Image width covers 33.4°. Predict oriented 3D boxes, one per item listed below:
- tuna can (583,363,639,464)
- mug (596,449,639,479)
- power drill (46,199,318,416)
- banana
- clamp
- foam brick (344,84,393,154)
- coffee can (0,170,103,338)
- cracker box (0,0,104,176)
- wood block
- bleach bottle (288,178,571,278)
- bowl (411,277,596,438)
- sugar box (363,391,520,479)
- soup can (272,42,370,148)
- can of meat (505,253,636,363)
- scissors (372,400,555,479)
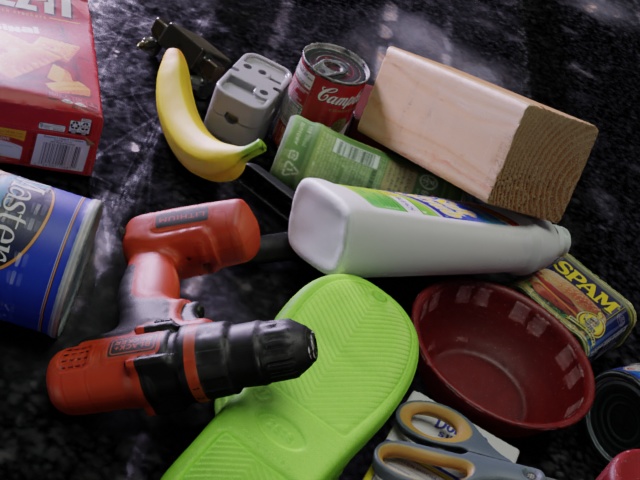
[{"bbox_3d":[0.252,0.143,0.856,0.033,0.086,0.086,-7,47,-32],"label":"tuna can"},{"bbox_3d":[0.236,0.203,0.776,0.117,0.082,0.093,-15,52,-40],"label":"mug"},{"bbox_3d":[-0.088,0.044,0.758,0.184,0.057,0.187,-8,32,9],"label":"power drill"},{"bbox_3d":[-0.113,-0.107,0.982,0.198,0.069,0.037,48,4,41],"label":"banana"},{"bbox_3d":[-0.006,0.001,0.929,0.171,0.039,0.120,21,47,-3],"label":"clamp"},{"bbox_3d":[0.047,-0.118,1.092,0.051,0.053,0.078,13,37,-15],"label":"foam brick"},{"bbox_3d":[-0.235,0.000,0.748,0.140,0.103,0.102,18,37,-8],"label":"coffee can"},{"bbox_3d":[-0.282,-0.156,0.940,0.164,0.072,0.214,7,39,-22],"label":"cracker box"},{"bbox_3d":[0.135,-0.099,0.959,0.090,0.090,0.206,12,15,-34],"label":"wood block"},{"bbox_3d":[0.106,-0.005,0.911,0.250,0.068,0.103,2,18,-30],"label":"bleach bottle"},{"bbox_3d":[0.138,0.105,0.865,0.162,0.055,0.162,15,37,-12],"label":"bowl"},{"bbox_3d":[0.069,0.187,0.735,0.093,0.048,0.176,29,33,9],"label":"sugar box"},{"bbox_3d":[-0.001,-0.131,1.039,0.068,0.102,0.068,15,37,-12],"label":"soup can"},{"bbox_3d":[0.217,0.067,0.957,0.083,0.057,0.102,-24,57,-42],"label":"can of meat"},{"bbox_3d":[0.134,0.153,0.739,0.201,0.016,0.096,7,32,-6],"label":"scissors"}]
